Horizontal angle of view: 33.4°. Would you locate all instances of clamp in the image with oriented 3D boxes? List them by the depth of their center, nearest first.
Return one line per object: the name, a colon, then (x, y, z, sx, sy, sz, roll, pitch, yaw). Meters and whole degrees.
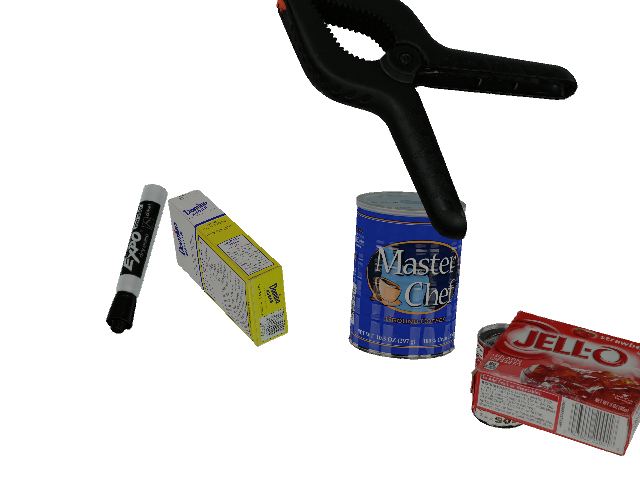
clamp: (0.053, -0.103, 0.714, 0.210, 0.164, 0.036, 31, -30, 4)

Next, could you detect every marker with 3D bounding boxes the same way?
marker: (-0.134, 0.013, 0.781, 0.020, 0.121, 0.020, 7, -31, 4)

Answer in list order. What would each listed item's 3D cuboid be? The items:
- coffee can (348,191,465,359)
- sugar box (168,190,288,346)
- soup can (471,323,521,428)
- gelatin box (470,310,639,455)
coffee can: (0.081, 0.030, 1.012, 0.103, 0.140, 0.103, 3, 11, -1)
sugar box: (-0.099, 0.026, 1.133, 0.048, 0.093, 0.176, -22, 41, -23)
soup can: (0.211, 0.156, 1.230, 0.068, 0.102, 0.068, 1, 22, -1)
gelatin box: (0.139, 0.077, 0.600, 0.089, 0.030, 0.073, 16, 31, 26)
